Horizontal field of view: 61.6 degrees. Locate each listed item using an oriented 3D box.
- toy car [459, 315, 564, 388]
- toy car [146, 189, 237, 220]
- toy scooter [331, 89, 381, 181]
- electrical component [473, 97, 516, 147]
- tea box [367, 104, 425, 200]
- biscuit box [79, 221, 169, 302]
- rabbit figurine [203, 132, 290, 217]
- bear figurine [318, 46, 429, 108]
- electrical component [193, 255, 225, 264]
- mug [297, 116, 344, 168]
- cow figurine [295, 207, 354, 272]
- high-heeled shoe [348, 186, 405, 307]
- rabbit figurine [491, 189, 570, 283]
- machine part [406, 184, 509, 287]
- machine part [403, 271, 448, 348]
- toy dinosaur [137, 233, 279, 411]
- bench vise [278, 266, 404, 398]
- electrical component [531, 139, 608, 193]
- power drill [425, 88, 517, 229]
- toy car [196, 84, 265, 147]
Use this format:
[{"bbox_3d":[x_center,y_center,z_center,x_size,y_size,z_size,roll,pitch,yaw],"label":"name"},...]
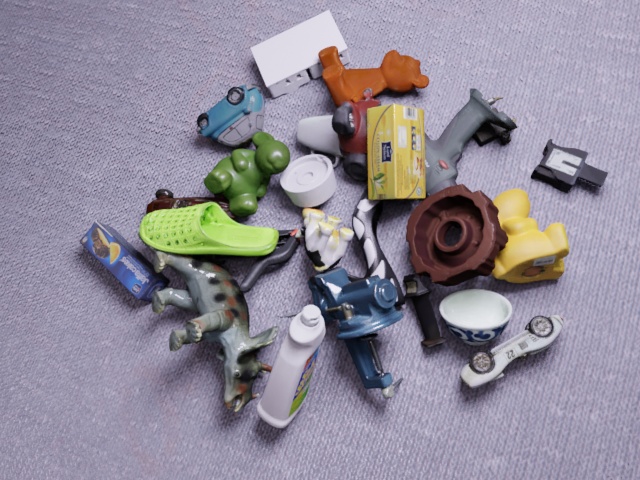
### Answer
[{"bbox_3d":[0.331,0.191,0.925,0.202,0.073,0.056,-31,68,3],"label":"toy car"},{"bbox_3d":[-0.271,-0.065,1.128,0.202,0.053,0.089,0,65,14],"label":"toy car"},{"bbox_3d":[0.084,-0.213,1.045,0.075,0.183,0.135,8,56,28],"label":"toy scooter"},{"bbox_3d":[0.333,-0.230,1.049,0.078,0.045,0.102,-22,72,4],"label":"electrical component"},{"bbox_3d":[0.142,-0.158,0.993,0.068,0.098,0.169,3,94,46],"label":"tea box"},{"bbox_3d":[-0.411,0.045,1.128,0.203,0.062,0.059,38,88,19],"label":"biscuit box"},{"bbox_3d":[-0.118,-0.144,1.077,0.170,0.121,0.159,-24,26,34],"label":"rabbit figurine"},{"bbox_3d":[0.110,-0.338,1.084,0.196,0.131,0.120,-17,47,14],"label":"bear figurine"},{"bbox_3d":[-0.233,0.015,1.119,0.094,0.021,0.063,18,80,16],"label":"electrical component"},{"bbox_3d":[0.008,-0.206,1.103,0.107,0.081,0.109,15,112,24],"label":"mug"},{"bbox_3d":[-0.001,-0.003,1.026,0.068,0.167,0.098,14,104,-20],"label":"cow figurine"},{"bbox_3d":[0.126,0.000,1.020,0.145,0.086,0.248,20,83,10],"label":"high-heeled shoe"},{"bbox_3d":[0.348,-0.011,0.970,0.162,0.121,0.173,-15,59,18],"label":"rabbit figurine"},{"bbox_3d":[0.233,-0.007,0.932,0.179,0.056,0.179,-18,63,38],"label":"machine part"},{"bbox_3d":[0.187,0.126,0.978,0.039,0.084,0.139,-16,81,-16],"label":"machine part"},{"bbox_3d":[-0.208,0.117,1.034,0.131,0.192,0.405,-54,51,32],"label":"toy dinosaur"},{"bbox_3d":[0.065,0.164,0.949,0.224,0.129,0.240,-22,87,41],"label":"bench vise"},{"bbox_3d":[0.463,-0.131,0.994,0.119,0.047,0.075,23,82,16],"label":"electrical component"},{"bbox_3d":[0.267,-0.165,1.015,0.207,0.086,0.232,-47,64,23],"label":"power drill"},{"bbox_3d":[-0.176,-0.251,1.137,0.162,0.109,0.103,-35,89,11],"label":"toy car"}]
